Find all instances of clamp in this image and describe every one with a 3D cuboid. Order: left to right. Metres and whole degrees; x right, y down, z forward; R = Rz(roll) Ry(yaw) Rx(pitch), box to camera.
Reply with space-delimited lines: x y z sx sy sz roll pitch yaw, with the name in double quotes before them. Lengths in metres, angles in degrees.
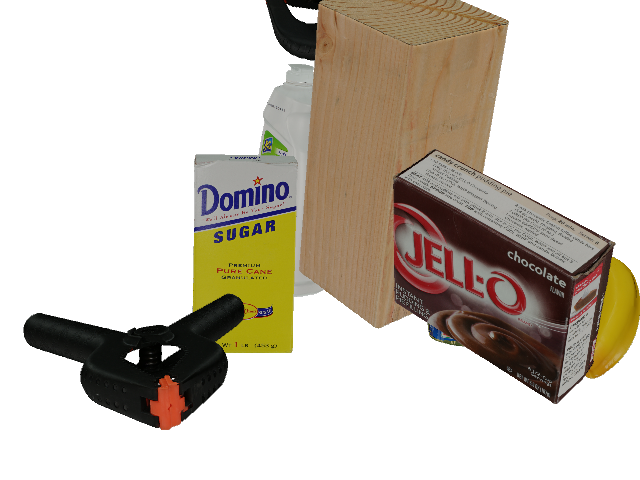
"clamp" -0.107 0.076 0.729 0.164 0.036 0.210 -8 14 -21
"clamp" 0.026 -0.185 0.931 0.120 0.171 0.039 -39 -21 -19

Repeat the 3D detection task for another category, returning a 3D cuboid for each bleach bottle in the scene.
"bleach bottle" -0.030 -0.070 1.203 0.067 0.251 0.103 -9 23 -40

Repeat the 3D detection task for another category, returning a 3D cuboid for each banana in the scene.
"banana" 0.271 0.062 1.015 0.070 0.037 0.197 -28 23 19

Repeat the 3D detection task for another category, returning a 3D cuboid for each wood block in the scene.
"wood block" 0.052 -0.058 0.729 0.090 0.206 0.091 -19 38 -34

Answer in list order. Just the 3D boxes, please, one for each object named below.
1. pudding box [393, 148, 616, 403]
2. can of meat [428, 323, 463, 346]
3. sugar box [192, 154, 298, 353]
"pudding box" 0.088 0.017 0.541 0.114 0.090 0.039 30 53 32
"can of meat" 0.151 0.061 1.198 0.057 0.084 0.102 6 19 1
"sugar box" -0.069 0.012 0.962 0.093 0.176 0.048 0 14 -6
